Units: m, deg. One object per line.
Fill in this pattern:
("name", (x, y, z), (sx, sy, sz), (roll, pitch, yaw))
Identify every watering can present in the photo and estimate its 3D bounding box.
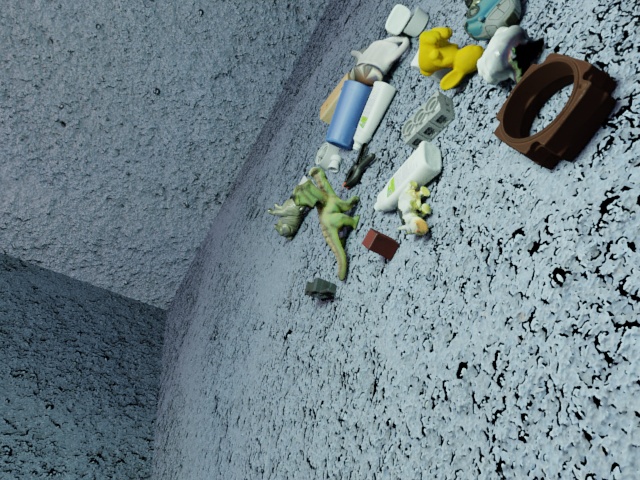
("watering can", (0.192, -0.679, 1.962), (0.348, 0.102, 0.227), (9, 59, 54))

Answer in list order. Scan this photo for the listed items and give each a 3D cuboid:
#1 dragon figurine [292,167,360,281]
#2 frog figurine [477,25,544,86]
("dragon figurine", (0.005, -0.082, 1.633), (0.120, 0.241, 0.421), (-41, 30, 37))
("frog figurine", (0.425, -0.437, 1.225), (0.161, 0.123, 0.136), (32, 116, 57))
